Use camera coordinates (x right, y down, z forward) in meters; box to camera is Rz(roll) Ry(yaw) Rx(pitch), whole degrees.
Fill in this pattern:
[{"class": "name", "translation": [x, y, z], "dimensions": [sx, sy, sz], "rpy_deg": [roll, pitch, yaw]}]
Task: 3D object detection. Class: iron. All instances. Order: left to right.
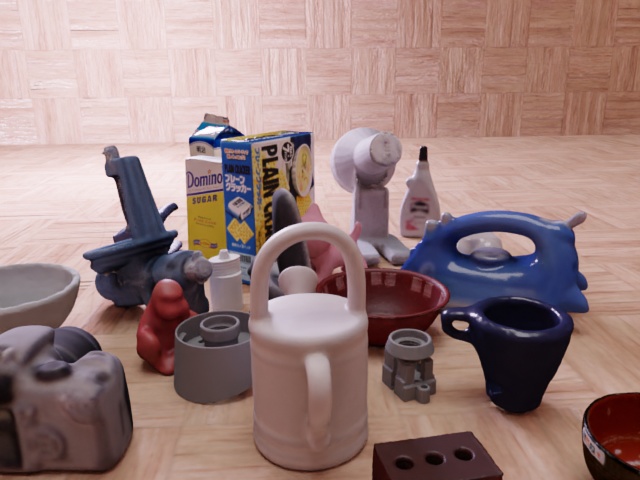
[{"class": "iron", "translation": [0.216, 0.022, 0.751], "dimensions": [0.257, 0.141, 0.119], "rpy_deg": [6, 18, 21]}]

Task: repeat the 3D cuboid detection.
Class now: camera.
[{"class": "camera", "translation": [-0.232, 0.121, 0.503], "dimensions": [0.143, 0.101, 0.137], "rpy_deg": [0, 17, 3]}]

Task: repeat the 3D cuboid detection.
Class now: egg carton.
[{"class": "egg carton", "translation": [0.223, 0.016, 0.897], "dimensions": [0.107, 0.069, 0.150], "rpy_deg": [-2, 17, -3]}]

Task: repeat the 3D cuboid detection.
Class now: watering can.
[{"class": "watering can", "translation": [-0.013, 0.077, 0.482], "dimensions": [0.101, 0.194, 0.172], "rpy_deg": [-10, 19, -28]}]

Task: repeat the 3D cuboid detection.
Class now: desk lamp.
[{"class": "desk lamp", "translation": [0.093, -0.086, 0.992], "dimensions": [0.118, 0.214, 0.203], "rpy_deg": [-4, 17, -11]}]

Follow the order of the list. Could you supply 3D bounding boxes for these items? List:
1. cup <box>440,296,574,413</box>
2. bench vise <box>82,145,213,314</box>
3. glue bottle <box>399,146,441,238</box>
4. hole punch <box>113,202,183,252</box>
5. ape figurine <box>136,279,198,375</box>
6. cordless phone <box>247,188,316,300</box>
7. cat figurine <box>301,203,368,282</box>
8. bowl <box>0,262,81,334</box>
[{"class": "cup", "translation": [0.171, 0.110, 0.540], "dimensions": [0.117, 0.095, 0.092], "rpy_deg": [4, 17, 16]}, {"class": "bench vise", "translation": [-0.211, -0.008, 0.728], "dimensions": [0.207, 0.220, 0.122], "rpy_deg": [5, 18, 19]}, {"class": "glue bottle", "translation": [0.190, -0.090, 1.076], "dimensions": [0.078, 0.173, 0.037], "rpy_deg": [2, 17, 9]}, {"class": "hole punch", "translation": [-0.297, -0.016, 0.984], "dimensions": [0.101, 0.091, 0.108], "rpy_deg": [0, 17, 3]}, {"class": "ape figurine", "translation": [-0.166, 0.089, 0.627], "dimensions": [0.078, 0.092, 0.075], "rpy_deg": [-11, 19, -30]}, {"class": "cordless phone", "translation": [-0.038, 0.023, 0.679], "dimensions": [0.094, 0.185, 0.147], "rpy_deg": [-6, 18, -18]}, {"class": "cat figurine", "translation": [0.008, 0.003, 0.864], "dimensions": [0.128, 0.118, 0.067], "rpy_deg": [-7, 18, -19]}, {"class": "bowl", "translation": [-0.366, 0.086, 0.672], "dimensions": [0.167, 0.075, 0.167], "rpy_deg": [0, 17, 0]}]
